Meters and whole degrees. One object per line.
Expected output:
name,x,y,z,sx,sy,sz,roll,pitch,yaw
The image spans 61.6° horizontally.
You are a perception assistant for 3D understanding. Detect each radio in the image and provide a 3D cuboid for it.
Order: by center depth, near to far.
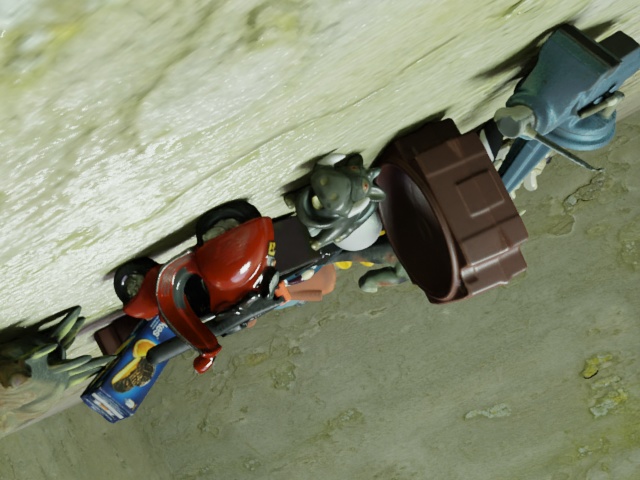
radio,-0.117,0.050,0.764,0.131,0.073,0.229,-21,171,-45

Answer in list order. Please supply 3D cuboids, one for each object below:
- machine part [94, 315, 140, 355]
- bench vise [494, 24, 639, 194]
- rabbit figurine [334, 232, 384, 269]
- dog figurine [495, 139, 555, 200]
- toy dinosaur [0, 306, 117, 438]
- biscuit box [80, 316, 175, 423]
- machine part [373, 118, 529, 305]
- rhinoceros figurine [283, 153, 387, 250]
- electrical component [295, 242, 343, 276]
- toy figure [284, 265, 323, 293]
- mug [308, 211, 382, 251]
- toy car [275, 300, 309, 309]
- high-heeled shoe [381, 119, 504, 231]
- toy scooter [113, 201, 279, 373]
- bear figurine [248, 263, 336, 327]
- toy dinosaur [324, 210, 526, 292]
machine part,-0.302,0.155,0.937,0.179,0.056,0.179,-25,174,-3
bench vise,0.251,-0.124,0.598,0.223,0.129,0.240,-44,165,-31
rabbit figurine,0.078,0.001,1.153,0.173,0.122,0.162,-6,172,-33
dog figurine,0.461,-0.198,1.157,0.190,0.121,0.172,-40,-179,-18
toy dinosaur,-0.362,0.175,0.650,0.198,0.105,0.471,-27,179,-37
biscuit box,-0.254,0.161,0.783,0.059,0.062,0.203,-30,-158,36
machine part,0.145,-0.027,0.654,0.087,0.201,0.201,-24,174,-10
rhinoceros figurine,0.025,-0.044,0.601,0.112,0.073,0.190,-28,174,14
electrical component,-0.002,-0.002,0.826,0.119,0.075,0.047,-26,168,-35
toy figure,-0.055,0.059,0.890,0.154,0.057,0.064,-38,-161,2
mug,0.029,-0.032,0.749,0.110,0.081,0.107,-11,166,8
toy car,-0.080,0.077,1.097,0.161,0.109,0.102,-10,142,-33
high-heeled shoe,0.160,-0.110,0.814,0.248,0.145,0.086,-57,-162,16
toy scooter,-0.111,0.053,0.543,0.184,0.135,0.075,-30,172,10
bear figurine,-0.071,0.077,0.993,0.196,0.120,0.132,-24,177,-7
toy dinosaur,0.190,0.011,0.938,0.405,0.131,0.192,-9,156,-28
